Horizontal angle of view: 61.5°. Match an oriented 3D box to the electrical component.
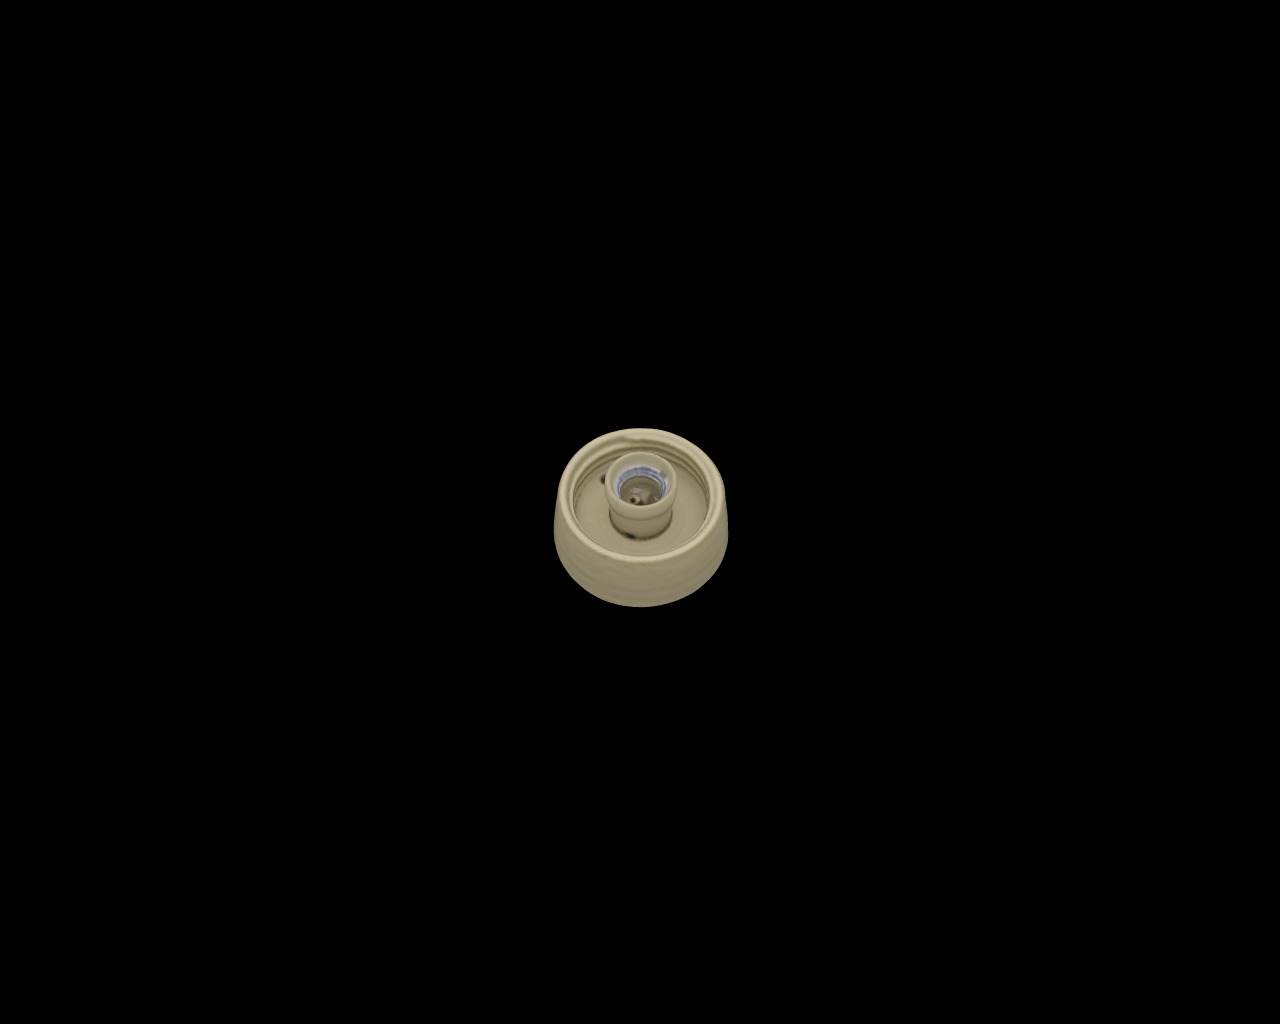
[{"bbox_3d":[0.001,-0.003,0.650,0.108,0.108,0.060,0,-34,0],"label":"electrical component"}]
